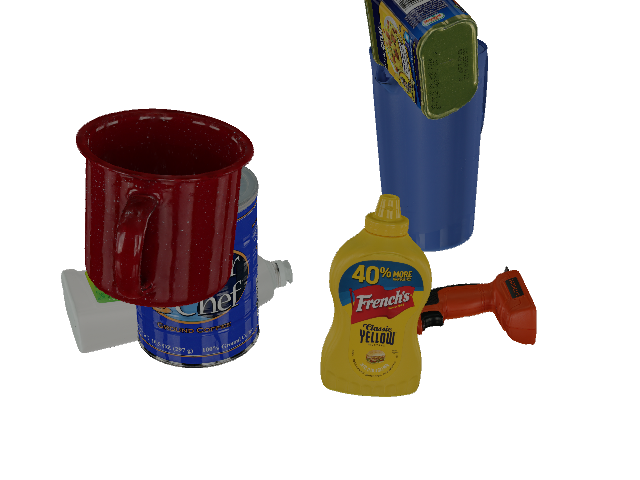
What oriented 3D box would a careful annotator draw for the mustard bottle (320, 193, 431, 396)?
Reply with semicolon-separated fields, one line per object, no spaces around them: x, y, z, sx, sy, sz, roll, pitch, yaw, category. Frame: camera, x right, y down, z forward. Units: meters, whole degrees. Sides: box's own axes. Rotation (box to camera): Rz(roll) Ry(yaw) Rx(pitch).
0.055;0.050;1.007;0.096;0.192;0.058;5;17;-3;mustard bottle

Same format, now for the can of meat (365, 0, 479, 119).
0.082;-0.159;0.849;0.057;0.084;0.102;-26;-36;-9;can of meat

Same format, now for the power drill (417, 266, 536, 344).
0.145;0.087;1.208;0.187;0.057;0.184;-3;27;-1;power drill

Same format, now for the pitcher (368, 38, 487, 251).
0.134;-0.119;1.258;0.149;0.243;0.145;-4;25;-2;pitcher

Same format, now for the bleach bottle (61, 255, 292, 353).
-0.156;0.056;1.201;0.250;0.068;0.103;-12;36;-17;bleach bottle

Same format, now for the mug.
-0.087;-0.011;0.569;0.093;0.081;0.117;8;27;1;mug

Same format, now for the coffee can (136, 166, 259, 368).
-0.101;0.016;0.858;0.103;0.140;0.103;1;30;-1;coffee can
